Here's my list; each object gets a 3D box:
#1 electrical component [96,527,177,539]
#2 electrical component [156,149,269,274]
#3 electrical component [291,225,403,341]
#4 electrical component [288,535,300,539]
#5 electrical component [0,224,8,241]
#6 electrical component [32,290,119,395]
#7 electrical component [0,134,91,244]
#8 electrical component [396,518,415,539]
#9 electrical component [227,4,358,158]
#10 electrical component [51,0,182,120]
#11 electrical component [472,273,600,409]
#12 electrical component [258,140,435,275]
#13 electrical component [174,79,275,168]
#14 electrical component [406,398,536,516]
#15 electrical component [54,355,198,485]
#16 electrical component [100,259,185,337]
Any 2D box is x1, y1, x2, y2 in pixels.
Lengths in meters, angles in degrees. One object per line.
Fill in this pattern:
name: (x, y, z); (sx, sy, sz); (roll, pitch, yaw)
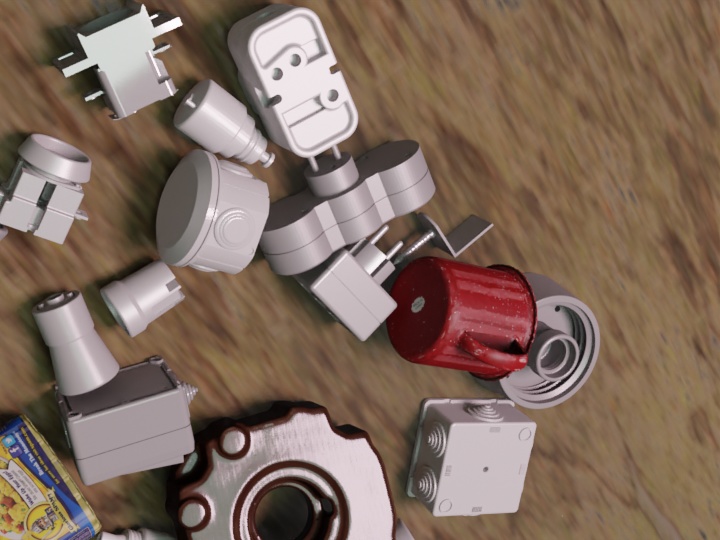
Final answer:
electrical component: (-0.168, 0.209, 0.806); (0.061, 0.035, 0.035); (25, 95, -27)
electrical component: (-0.102, -0.038, 0.731); (0.051, 0.080, 0.080); (16, 100, -33)
electrical component: (0.000, 0.000, 0.808); (0.076, 0.047, 0.065); (-46, 120, -6)
electrical component: (-0.055, 0.265, 0.868); (0.066, 0.047, 0.076); (-18, 114, -19)
electrical component: (-0.259, -0.013, 0.686); (0.045, 0.045, 0.055); (32, 92, -29)
electrical component: (-0.197, 0.047, 0.737); (0.044, 0.044, 0.065); (-24, 110, -16)
electrical component: (-0.205, -0.054, 0.698); (0.066, 0.048, 0.055); (21, 104, -29)
electrical component: (0.017, 0.243, 0.899); (0.065, 0.044, 0.044); (-31, 117, -7)
electrical component: (-0.048, -0.131, 0.736); (0.054, 0.059, 0.095); (-30, 116, -13)
electrical component: (-0.153, -0.136, 0.697); (0.081, 0.042, 0.063); (-28, 120, -13)
electrical component: (0.147, 0.062, 0.887); (0.108, 0.060, 0.108); (-8, 110, -23)
electrical component: (-0.017, -0.061, 0.777); (0.138, 0.052, 0.073); (-30, 117, -13)
electrical component: (-0.091, -0.097, 0.738); (0.078, 0.040, 0.040); (36, 89, -30)
electrical component: (0.094, 0.157, 0.901); (0.100, 0.048, 0.099); (3, 105, -26)
electrical component: (-0.159, 0.106, 0.761); (0.096, 0.062, 0.061); (-16, 112, -20)
electrical component: (-0.151, 0.018, 0.750); (0.046, 0.040, 0.040); (-34, 117, -18)
